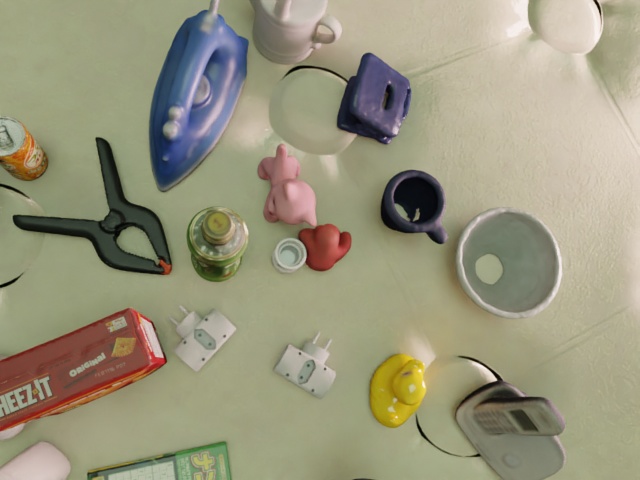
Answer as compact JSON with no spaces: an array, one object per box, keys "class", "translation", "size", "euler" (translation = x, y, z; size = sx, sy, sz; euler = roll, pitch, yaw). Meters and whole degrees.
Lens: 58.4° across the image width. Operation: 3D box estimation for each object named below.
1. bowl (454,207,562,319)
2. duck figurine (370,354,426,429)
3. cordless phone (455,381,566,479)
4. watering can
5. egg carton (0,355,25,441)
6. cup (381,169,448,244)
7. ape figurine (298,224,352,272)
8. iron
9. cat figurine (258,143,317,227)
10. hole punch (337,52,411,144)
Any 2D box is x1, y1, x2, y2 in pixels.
[{"class":"bowl","translation":[0.269,0.038,0.860],"size":[0.167,0.074,0.167],"euler":[2,78,-11]},{"class":"duck figurine","translation":[0.115,0.209,0.789],"size":[0.077,0.086,0.105],"euler":[25,75,-5]},{"class":"cordless phone","translation":[0.276,0.261,0.759],"size":[0.094,0.185,0.147],"euler":[-40,88,-16]},{"class":"watering can","translation":[-0.048,-0.343,0.813],"size":[0.173,0.194,0.101],"euler":[9,77,-9]},{"class":"egg carton","translation":[-0.437,0.198,0.691],"size":[0.150,0.069,0.107],"euler":[-10,81,-13]},{"class":"cup","translation":[0.134,-0.037,0.838],"size":[0.092,0.095,0.118],"euler":[-38,88,-15]},{"class":"ape figurine","translation":[0.007,0.003,0.807],"size":[0.078,0.092,0.076],"euler":[25,75,-5]},{"class":"iron","translation":[-0.178,-0.202,0.786],"size":[0.119,0.141,0.258],"euler":[17,76,-7]},{"class":"cat figurine","translation":[-0.044,-0.072,0.798],"size":[0.067,0.117,0.128],"euler":[-9,80,-12]},{"class":"hole punch","translation":[0.089,-0.214,0.867],"size":[0.101,0.091,0.109],"euler":[16,76,-7]}]
